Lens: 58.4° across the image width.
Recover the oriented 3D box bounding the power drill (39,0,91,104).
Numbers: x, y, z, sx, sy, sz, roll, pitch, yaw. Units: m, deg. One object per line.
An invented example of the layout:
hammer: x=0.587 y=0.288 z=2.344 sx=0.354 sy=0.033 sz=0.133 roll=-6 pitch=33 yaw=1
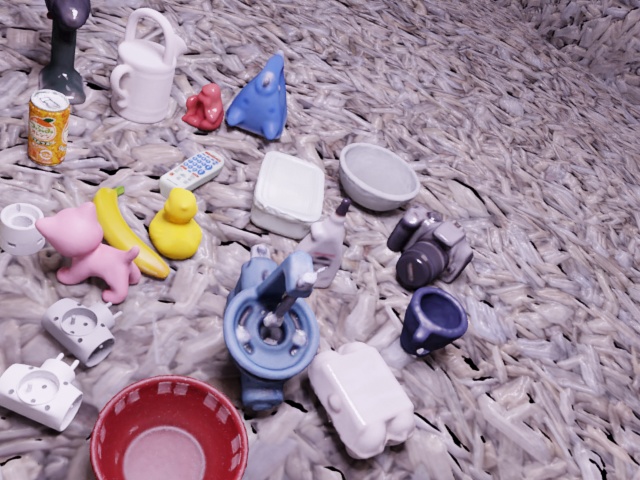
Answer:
power drill: x=-0.428 y=-0.342 z=0.965 sx=0.076 sy=0.208 sz=0.229 roll=-1 pitch=47 yaw=-29

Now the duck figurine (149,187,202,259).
duck figurine: x=-0.207 y=-0.031 z=0.842 sx=0.078 sy=0.086 sz=0.104 roll=4 pitch=44 yaw=-25

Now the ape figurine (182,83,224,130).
ape figurine: x=-0.212 y=-0.255 z=1.079 sx=0.076 sy=0.092 sz=0.077 roll=-4 pitch=48 yaw=-32

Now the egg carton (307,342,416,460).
egg carton: x=0.050 y=0.203 z=0.738 sx=0.107 sy=0.069 sz=0.150 roll=-10 pitch=51 yaw=-36

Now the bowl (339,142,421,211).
bowl: x=0.103 y=-0.110 z=1.106 sx=0.168 sy=0.074 sz=0.167 roll=15 pitch=41 yaw=-13

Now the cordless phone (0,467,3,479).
cordless phone: x=-0.305 y=0.208 z=0.448 sx=0.094 sy=0.185 sz=0.147 roll=3 pitch=45 yaw=-26

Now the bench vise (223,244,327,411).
bench vise: x=-0.068 y=0.071 z=0.700 sx=0.122 sy=0.219 sz=0.207 roll=-7 pitch=50 yaw=-34

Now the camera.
camera: x=0.182 y=0.013 z=0.994 sx=0.143 sy=0.100 sz=0.137 roll=41 pitch=41 yaw=17

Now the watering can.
watering can: x=-0.305 y=-0.318 z=1.017 sx=0.101 sy=0.194 sz=0.173 roll=18 pitch=40 yaw=-10

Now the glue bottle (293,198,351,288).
glue bottle: x=0.008 y=0.003 z=0.853 sx=0.078 sy=0.173 sz=0.037 roll=6 pitch=43 yaw=-23

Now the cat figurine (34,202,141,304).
cat figurine: x=-0.290 y=0.007 z=0.729 sx=0.128 sy=0.117 sz=0.067 roll=22 pitch=39 yaw=-6

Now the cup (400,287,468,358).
cup: x=0.153 y=0.138 z=0.846 sx=0.091 sy=0.095 sz=0.118 roll=37 pitch=41 yaw=13

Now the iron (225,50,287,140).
iron: x=-0.105 y=-0.315 z=1.164 sx=0.119 sy=0.141 sz=0.258 roll=19 pitch=40 yaw=-8
